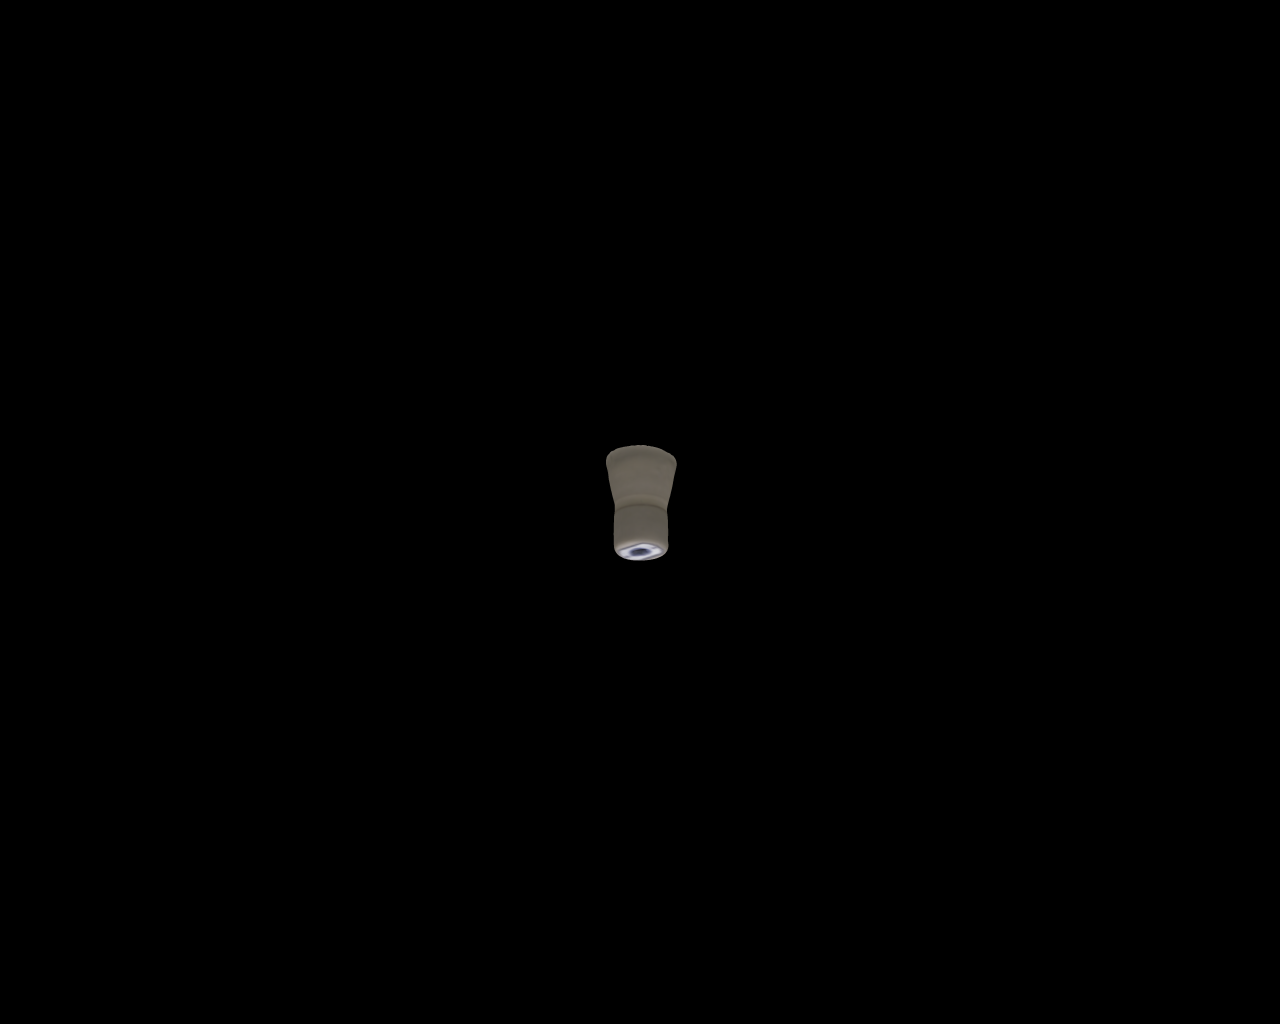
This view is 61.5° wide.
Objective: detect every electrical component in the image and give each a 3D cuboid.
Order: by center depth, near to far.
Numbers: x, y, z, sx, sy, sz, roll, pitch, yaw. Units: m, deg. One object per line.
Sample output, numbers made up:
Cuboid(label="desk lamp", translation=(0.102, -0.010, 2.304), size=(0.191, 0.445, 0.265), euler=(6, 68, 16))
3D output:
Cuboid(label="electrical component", translation=(0.001, -0.003, 0.650), size=(0.044, 0.065, 0.044), euler=(0, -25, 0))
